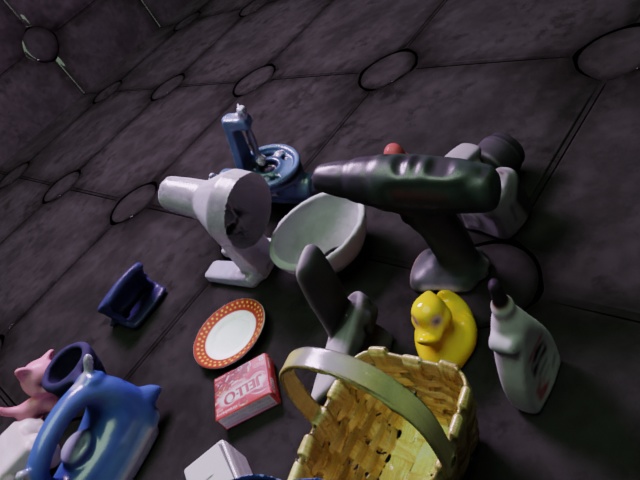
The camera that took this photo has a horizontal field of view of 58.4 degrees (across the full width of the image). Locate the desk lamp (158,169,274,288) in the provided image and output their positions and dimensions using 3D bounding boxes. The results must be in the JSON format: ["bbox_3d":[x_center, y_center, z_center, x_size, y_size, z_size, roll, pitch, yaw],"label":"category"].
[{"bbox_3d":[-0.154,-0.021,0.933,0.202,0.214,0.118,1,49,39],"label":"desk lamp"}]

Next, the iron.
[{"bbox_3d":[-0.333,0.291,0.780,0.118,0.142,0.258,-5,45,34],"label":"iron"}]

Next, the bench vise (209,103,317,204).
[{"bbox_3d":[-0.135,-0.133,1.041,0.207,0.220,0.121,-21,38,18],"label":"bench vise"}]

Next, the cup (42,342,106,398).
[{"bbox_3d":[-0.375,0.229,0.922,0.117,0.095,0.092,14,58,46],"label":"cup"}]

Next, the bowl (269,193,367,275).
[{"bbox_3d":[0.008,0.003,0.897,0.167,0.075,0.167,-21,38,18],"label":"bowl"}]

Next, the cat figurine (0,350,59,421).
[{"bbox_3d":[-0.472,0.253,0.953,0.128,0.118,0.067,-44,37,-13],"label":"cat figurine"}]

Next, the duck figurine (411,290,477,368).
[{"bbox_3d":[0.139,0.095,0.679,0.077,0.086,0.104,-7,44,32],"label":"duck figurine"}]

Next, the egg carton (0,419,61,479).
[{"bbox_3d":[-0.474,0.353,0.881,0.150,0.070,0.107,-48,38,-18],"label":"egg carton"}]

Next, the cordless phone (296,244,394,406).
[{"bbox_3d":[0.005,0.107,0.686,0.094,0.186,0.147,-11,42,29],"label":"cordless phone"}]

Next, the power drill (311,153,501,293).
[{"bbox_3d":[0.123,-0.025,0.724,0.228,0.209,0.076,-4,46,35],"label":"power drill"}]

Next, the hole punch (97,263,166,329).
[{"bbox_3d":[-0.364,0.100,1.065,0.100,0.091,0.109,5,51,41],"label":"hole punch"}]

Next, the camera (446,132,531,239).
[{"bbox_3d":[0.234,-0.092,0.805,0.137,0.101,0.142,-44,37,-13],"label":"camera"}]

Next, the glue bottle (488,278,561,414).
[{"bbox_3d":[0.192,0.097,0.561,0.037,0.174,0.078,5,51,41],"label":"glue bottle"}]

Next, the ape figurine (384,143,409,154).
[{"bbox_3d":[0.128,-0.115,0.922,0.077,0.092,0.076,-18,39,22],"label":"ape figurine"}]
